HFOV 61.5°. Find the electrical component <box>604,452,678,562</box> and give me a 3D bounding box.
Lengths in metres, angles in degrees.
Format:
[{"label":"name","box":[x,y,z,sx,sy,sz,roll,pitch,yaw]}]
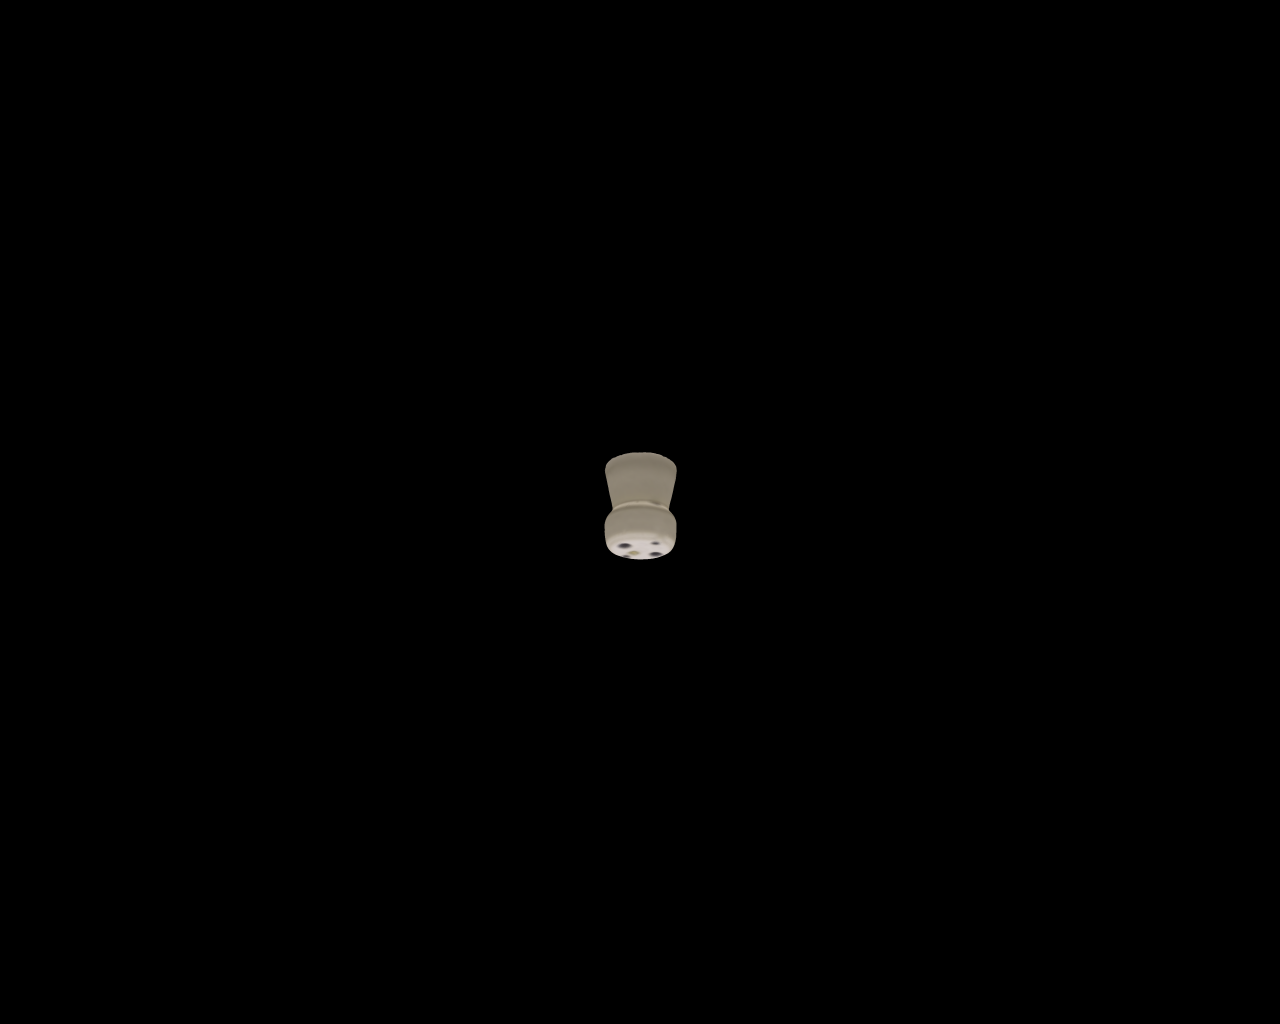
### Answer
[{"label":"electrical component","box":[0.001,-0.003,0.650,0.045,0.055,0.044,0,-22,0]}]
